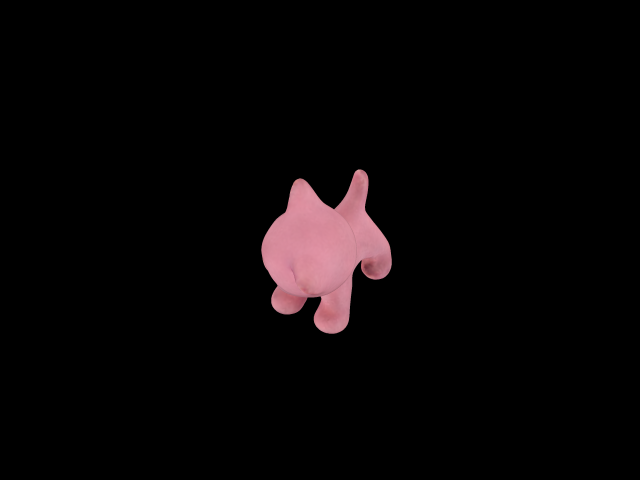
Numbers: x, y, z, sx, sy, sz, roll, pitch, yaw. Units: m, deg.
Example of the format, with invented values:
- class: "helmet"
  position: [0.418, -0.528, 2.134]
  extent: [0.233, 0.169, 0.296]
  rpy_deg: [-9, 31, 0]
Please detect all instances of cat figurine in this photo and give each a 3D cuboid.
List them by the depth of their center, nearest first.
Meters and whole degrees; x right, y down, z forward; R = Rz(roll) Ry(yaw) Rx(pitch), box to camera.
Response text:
- class: "cat figurine"
  position: [0.004, 0.001, 0.400]
  extent: [0.067, 0.118, 0.128]
  rpy_deg: [22, 49, 21]
